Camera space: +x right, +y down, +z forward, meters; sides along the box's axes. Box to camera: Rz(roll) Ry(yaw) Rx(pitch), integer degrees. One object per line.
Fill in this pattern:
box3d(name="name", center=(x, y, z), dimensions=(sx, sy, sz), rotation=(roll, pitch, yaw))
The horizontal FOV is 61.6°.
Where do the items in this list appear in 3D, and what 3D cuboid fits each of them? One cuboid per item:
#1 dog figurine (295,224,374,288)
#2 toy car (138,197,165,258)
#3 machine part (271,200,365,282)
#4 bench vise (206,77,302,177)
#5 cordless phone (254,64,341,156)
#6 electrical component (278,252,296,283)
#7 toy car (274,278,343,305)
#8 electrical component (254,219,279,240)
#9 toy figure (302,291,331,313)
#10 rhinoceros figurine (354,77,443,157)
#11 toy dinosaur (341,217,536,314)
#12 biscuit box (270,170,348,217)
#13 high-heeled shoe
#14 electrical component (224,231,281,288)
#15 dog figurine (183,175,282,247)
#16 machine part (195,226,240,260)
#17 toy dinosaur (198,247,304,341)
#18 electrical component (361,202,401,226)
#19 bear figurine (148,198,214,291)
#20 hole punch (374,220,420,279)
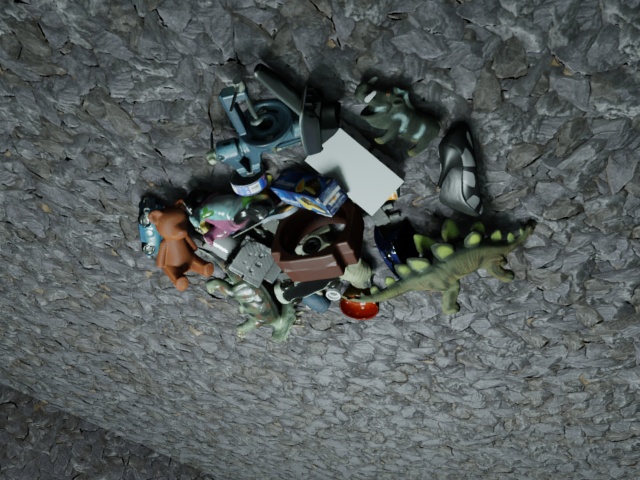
box3d(name="dog figurine", center=(0.043, 0.062, 1.389), dimensions=(0.173, 0.121, 0.190), rotation=(8, 147, 25))
box3d(name="toy car", center=(-0.425, -0.036, 1.426), dimensions=(0.103, 0.109, 0.161), rotation=(-3, 127, -14))
box3d(name="machine part", center=(-0.003, -0.004, 1.262), dimensions=(0.202, 0.201, 0.087), rotation=(-10, 134, 23))
box3d(name="bench vise", center=(-0.151, -0.236, 1.104), dimensions=(0.224, 0.129, 0.240), rotation=(-6, 151, 11))
box3d(name="cordless phone", center=(-0.053, -0.264, 1.041), dimensions=(0.184, 0.147, 0.089), rotation=(34, 126, -23))
box3d(name="electrical component", center=(-0.055, 0.066, 1.445), dimensions=(0.119, 0.075, 0.047), rotation=(-13, 130, 22))
box3d(name="toy car", center=(-0.028, 0.115, 1.474), dimensions=(0.202, 0.056, 0.073), rotation=(-25, 122, 7))
box3d(name="electrical component", center=(-0.120, -0.037, 1.372), dimensions=(0.078, 0.045, 0.102), rotation=(40, 132, -23))
box3d(name="toy figure", center=(-0.044, 0.158, 1.548), dimensions=(0.154, 0.064, 0.058), rotation=(31, 174, -10))
box3d(name="rhinoceros figurine", center=(0.150, -0.246, 1.062), dimensions=(0.190, 0.073, 0.112), rotation=(26, 137, -13))
box3d(name="toy dinosaur", center=(0.283, 0.064, 1.238), dimensions=(0.471, 0.105, 0.198), rotation=(-30, 119, 4))
box3d(name="biscuit box", center=(-0.029, -0.107, 1.190), dimensions=(0.203, 0.063, 0.059), rotation=(18, 155, 53))
box3d(name="high-heeled shoe", center=(0.314, -0.143, 1.155), dimensions=(0.086, 0.145, 0.248), rotation=(20, 176, 37))
box3d(name="electrical component", center=(-0.164, 0.054, 1.396), dimensions=(0.134, 0.058, 0.115), rotation=(30, 100, -18))
box3d(name="dog figurine", center=(-0.207, -0.088, 1.310), dimensions=(0.219, 0.192, 0.108), rotation=(-28, 128, -6))
box3d(name="machine part", center=(-0.226, 0.027, 1.445), dimensions=(0.243, 0.079, 0.079), rotation=(33, 134, -18))
box3d(name="toy dinosaur", center=(-0.189, 0.159, 1.542), dimensions=(0.192, 0.131, 0.404), rotation=(-14, 128, 22))
box3d(name="electrical component", center=(0.143, -0.061, 1.294), dimensions=(0.094, 0.021, 0.063), rotation=(-18, 129, 30))
box3d(name="bear figurine", center=(-0.353, 0.007, 1.357), dimensions=(0.132, 0.120, 0.195), rotation=(32, 132, 32))
box3d(name="hole punch", center=(0.181, 0.026, 1.314), dimensions=(0.092, 0.116, 0.142), rotation=(-6, 134, 31))
